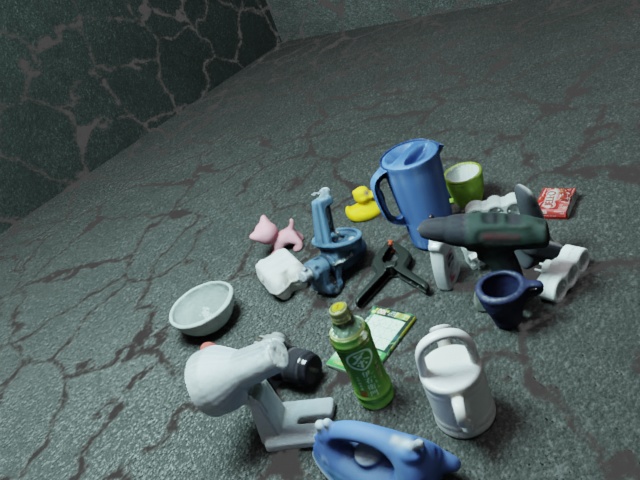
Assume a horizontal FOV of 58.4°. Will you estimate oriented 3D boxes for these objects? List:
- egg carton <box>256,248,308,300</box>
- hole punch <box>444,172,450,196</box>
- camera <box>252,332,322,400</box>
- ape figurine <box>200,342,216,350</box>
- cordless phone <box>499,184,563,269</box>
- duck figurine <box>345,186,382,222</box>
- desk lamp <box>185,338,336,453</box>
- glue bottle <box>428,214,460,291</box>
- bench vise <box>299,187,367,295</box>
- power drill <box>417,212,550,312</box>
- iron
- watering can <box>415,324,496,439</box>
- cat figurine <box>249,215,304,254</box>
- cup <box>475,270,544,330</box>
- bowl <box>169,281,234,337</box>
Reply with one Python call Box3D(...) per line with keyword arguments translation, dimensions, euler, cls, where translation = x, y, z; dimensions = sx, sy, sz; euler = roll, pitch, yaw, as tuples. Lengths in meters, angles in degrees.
Box3D(translation=(-0.096, 0.083, 1.420), dimensions=(0.107, 0.069, 0.150), euler=(-32, 32, -14), cls="egg carton")
Box3D(translation=(0.279, -0.150, 1.508), dimensions=(0.108, 0.091, 0.101), euler=(-16, 31, 12), cls="hole punch")
Box3D(translation=(-0.077, 0.248, 1.121), dimensions=(0.136, 0.101, 0.143), euler=(3, 40, 37), cls="camera")
Box3D(translation=(-0.224, 0.256, 1.216), dimensions=(0.076, 0.092, 0.078), euler=(-16, 32, 13), cls="ape figurine")
Box3D(translation=(0.415, -0.049, 1.170), dimensions=(0.094, 0.185, 0.147), euler=(-27, 31, -6), cls="cordless phone")
Box3D(translation=(0.114, -0.104, 1.552), dimensions=(0.104, 0.086, 0.077), euler=(-18, 31, 9), cls="duck figurine")
Box3D(translation=(-0.104, 0.264, 1.004), dimensions=(0.203, 0.214, 0.118), euler=(-13, 32, 17), cls="desk lamp")
Box3D(translation=(0.249, 0.019, 1.188), dimensions=(0.037, 0.173, 0.078), euler=(-2, 37, 32), cls="glue bottle")
Box3D(translation=(0.023, 0.004, 1.316), dimensions=(0.121, 0.220, 0.207), euler=(-6, 35, 27), cls="bench vise")
Box3D(translation=(0.317, 0.035, 1.082), dimensions=(0.229, 0.209, 0.075), euler=(-10, 33, 22), cls="power drill")
Box3D(translation=(0.070, 0.322, 0.869), dimensions=(0.257, 0.142, 0.119), euler=(2, 39, 36), cls="iron")
Box3D(translation=(0.205, 0.208, 0.903), dimensions=(0.101, 0.194, 0.172), euler=(-28, 31, -7), cls="watering can")
Box3D(translation=(-0.120, -0.018, 1.544), dimensions=(0.127, 0.118, 0.067), euler=(-19, 31, 7), cls="cat figurine")
Box3D(translation=(0.352, 0.114, 1.049), dimensions=(0.117, 0.095, 0.092), euler=(-10, 33, 21), cls="cup")
Box3D(translation=(-0.274, 0.178, 1.386), dimensions=(0.167, 0.075, 0.167), euler=(-17, 31, 11), cls="bowl")
